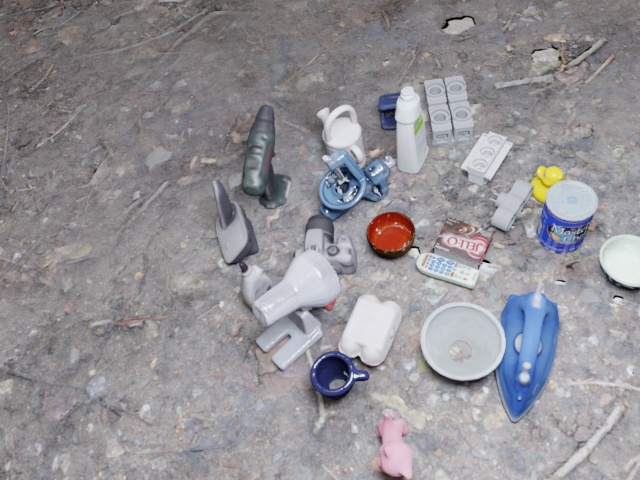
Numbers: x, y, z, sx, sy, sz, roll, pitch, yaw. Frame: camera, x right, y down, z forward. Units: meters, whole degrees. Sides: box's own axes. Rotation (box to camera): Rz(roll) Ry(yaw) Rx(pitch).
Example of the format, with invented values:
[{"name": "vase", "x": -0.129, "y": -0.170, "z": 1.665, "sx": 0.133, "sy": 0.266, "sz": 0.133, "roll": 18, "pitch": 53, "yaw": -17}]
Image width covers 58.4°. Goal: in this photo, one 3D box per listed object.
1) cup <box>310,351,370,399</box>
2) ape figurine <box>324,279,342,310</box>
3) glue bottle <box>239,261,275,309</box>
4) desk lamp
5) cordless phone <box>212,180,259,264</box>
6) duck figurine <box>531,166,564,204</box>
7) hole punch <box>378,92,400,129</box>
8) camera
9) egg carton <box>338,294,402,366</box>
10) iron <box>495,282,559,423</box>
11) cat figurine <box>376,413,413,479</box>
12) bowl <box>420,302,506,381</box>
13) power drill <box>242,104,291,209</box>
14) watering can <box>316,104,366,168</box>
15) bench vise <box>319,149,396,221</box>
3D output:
[{"name": "cup", "x": 0.045, "y": 0.284, "z": 1.162, "sx": 0.117, "sy": 0.095, "sz": 0.091, "roll": -1, "pitch": 58, "yaw": 10}, {"name": "ape figurine", "x": 0.010, "y": 0.103, "z": 1.282, "sx": 0.078, "sy": 0.092, "sz": 0.076, "roll": -30, "pitch": 58, "yaw": -8}, {"name": "glue bottle", "x": -0.149, "y": 0.092, "z": 1.271, "sx": 0.037, "sy": 0.173, "sz": 0.078, "roll": 30, "pitch": 69, "yaw": 26}, {"name": "desk lamp", "x": -0.052, "y": 0.144, "z": 1.196, "sx": 0.203, "sy": 0.214, "sz": 0.117, "roll": -42, "pitch": 60, "yaw": -15}, {"name": "cordless phone", "x": -0.219, "y": -0.044, "z": 1.361, "sx": 0.094, "sy": 0.185, "sz": 0.147, "roll": -23, "pitch": 57, "yaw": -4}, {"name": "duck figurine", "x": 0.541, "y": -0.131, "z": 1.328, "sx": 0.077, "sy": 0.086, "sz": 0.104, "roll": -39, "pitch": 59, "yaw": -13}, {"name": "hole punch", "x": 0.206, "y": -0.360, "z": 1.532, "sx": 0.108, "sy": 0.091, "sz": 0.101, "roll": -3, "pitch": 58, "yaw": 9}, {"name": "camera", "x": 0.012, "y": 0.005, "z": 1.337, "sx": 0.143, "sy": 0.101, "sz": 0.137, "roll": -3, "pitch": 58, "yaw": 9}, {"name": "egg carton", "x": 0.109, "y": 0.191, "z": 1.222, "sx": 0.107, "sy": 0.069, "sz": 0.150, "roll": 15, "pitch": 63, "yaw": 19}, {"name": "iron", "x": 0.402, "y": 0.211, "z": 1.110, "sx": 0.118, "sy": 0.142, "sz": 0.258, "roll": 10, "pitch": 61, "yaw": 17}, {"name": "cat figurine", "x": 0.136, "y": 0.386, "z": 1.067, "sx": 0.067, "sy": 0.118, "sz": 0.127, "roll": -10, "pitch": 57, "yaw": 5}, {"name": "bowl", "x": 0.289, "y": 0.216, "z": 1.169, "sx": 0.167, "sy": 0.075, "sz": 0.167, "roll": -5, "pitch": 58, "yaw": 8}, {"name": "power drill", "x": -0.133, "y": -0.186, "z": 1.419, "sx": 0.075, "sy": 0.209, "sz": 0.229, "roll": 2, "pitch": 59, "yaw": 13}, {"name": "watering can", "x": 0.051, "y": -0.264, "z": 1.440, "sx": 0.172, "sy": 0.194, "sz": 0.101, "roll": 28, "pitch": 67, "yaw": 25}, {"name": "bench vise", "x": 0.074, "y": -0.161, "z": 1.357, "sx": 0.121, "sy": 0.220, "sz": 0.208, "roll": 35, "pitch": 71, "yaw": 28}]
